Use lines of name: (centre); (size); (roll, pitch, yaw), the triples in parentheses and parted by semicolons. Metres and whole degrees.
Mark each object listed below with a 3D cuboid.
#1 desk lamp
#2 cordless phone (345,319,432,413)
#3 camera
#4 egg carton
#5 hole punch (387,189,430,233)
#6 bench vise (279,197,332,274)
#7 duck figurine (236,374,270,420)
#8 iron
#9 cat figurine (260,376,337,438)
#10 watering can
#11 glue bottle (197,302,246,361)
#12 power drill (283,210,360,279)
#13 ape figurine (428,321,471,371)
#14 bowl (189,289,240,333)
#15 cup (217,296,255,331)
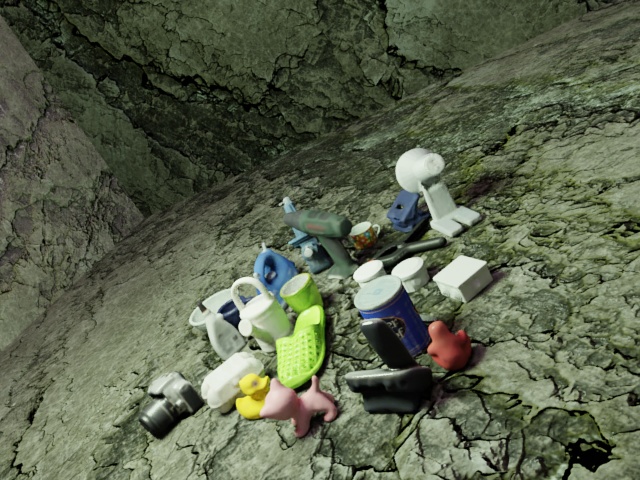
desk lamp: (0.304, -0.139, 1.505); (0.118, 0.214, 0.203); (-33, 20, -6)
cordless phone: (0.099, 0.210, 1.009); (0.147, 0.185, 0.094); (-16, 25, 34)
camera: (-0.377, 0.388, 1.372); (0.142, 0.101, 0.137); (-4, 33, 50)
egg carton: (-0.199, 0.326, 1.318); (0.150, 0.069, 0.107); (-38, 21, -19)
hole punch: (0.244, -0.084, 1.638); (0.101, 0.091, 0.108); (-35, 21, -13)
bench vise: (-0.038, -0.024, 1.699); (0.121, 0.220, 0.207); (-34, 21, -10)
duck figurine: (-0.139, 0.324, 1.213); (0.104, 0.086, 0.077); (-25, 21, 14)
iron: (-0.147, 0.113, 1.642); (0.118, 0.142, 0.258); (-25, 21, 16)
cat figurine: (-0.047, 0.306, 1.083); (0.128, 0.118, 0.067); (-31, 20, -1)
watering can: (-0.147, 0.178, 1.412); (0.101, 0.194, 0.172); (-29, 20, 3)
glue bottle: (-0.267, 0.228, 1.490); (0.078, 0.173, 0.037); (-42, 23, -28)
power drill: (0.014, 0.006, 1.574); (0.228, 0.209, 0.076); (-5, 32, 49)
ape figurine: (0.226, 0.184, 1.030); (0.077, 0.092, 0.076); (-21, 22, 23)
bowl: (-0.296, 0.221, 1.691); (0.167, 0.075, 0.167); (-26, 21, 11)
cup: (-0.210, 0.209, 1.572); (0.117, 0.095, 0.091); (-26, 21, 12)
